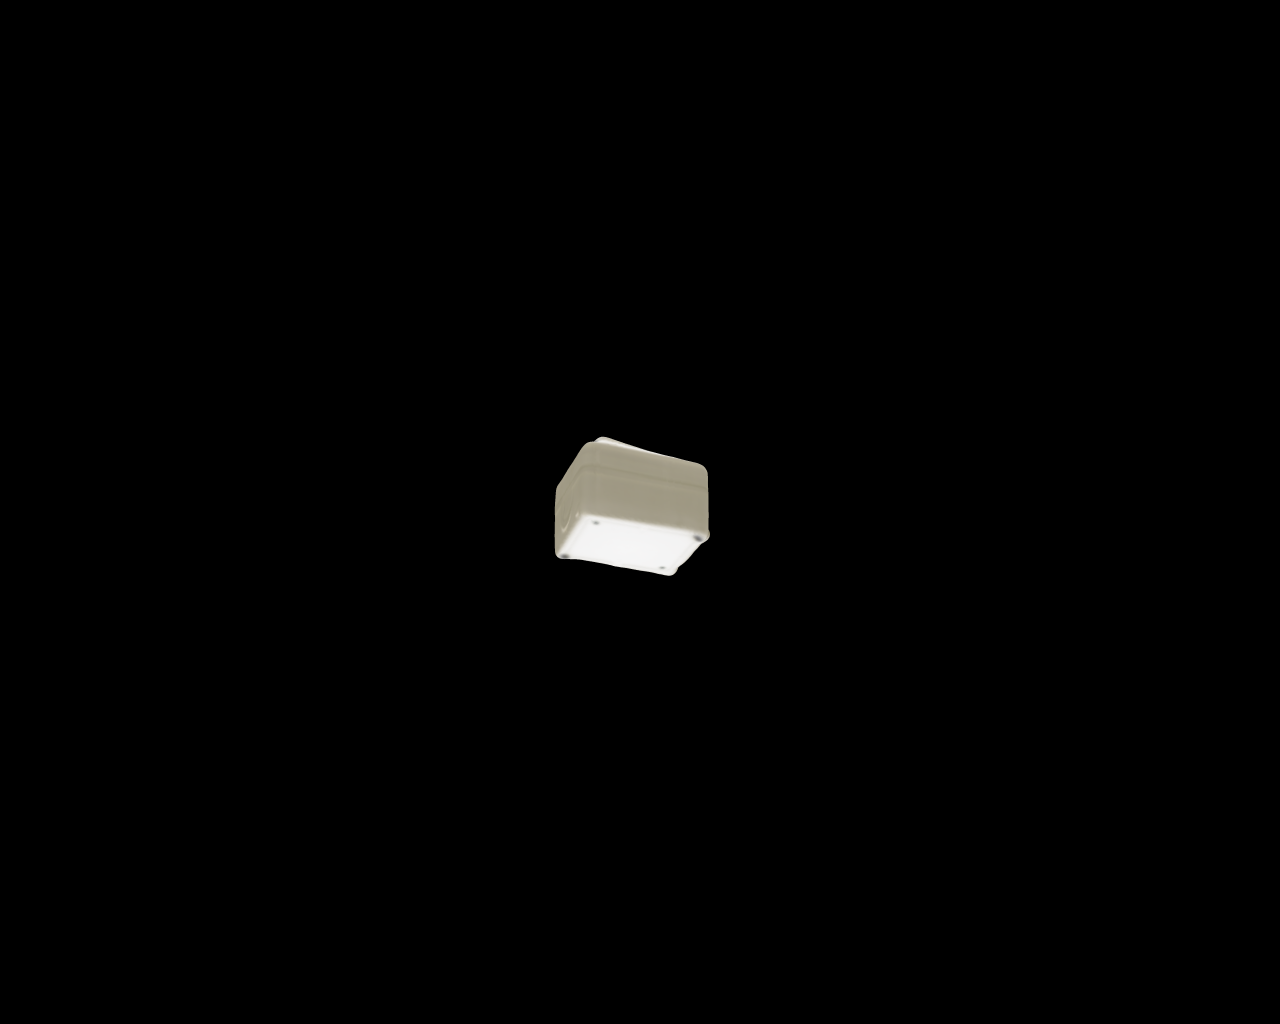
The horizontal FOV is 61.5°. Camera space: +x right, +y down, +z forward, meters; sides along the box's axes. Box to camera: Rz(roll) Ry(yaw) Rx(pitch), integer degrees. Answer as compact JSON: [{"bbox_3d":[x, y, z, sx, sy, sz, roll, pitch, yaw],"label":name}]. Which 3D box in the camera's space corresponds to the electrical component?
[{"bbox_3d":[0.001,-0.003,0.650,0.096,0.061,0.061,11,-32,-18],"label":"electrical component"}]
